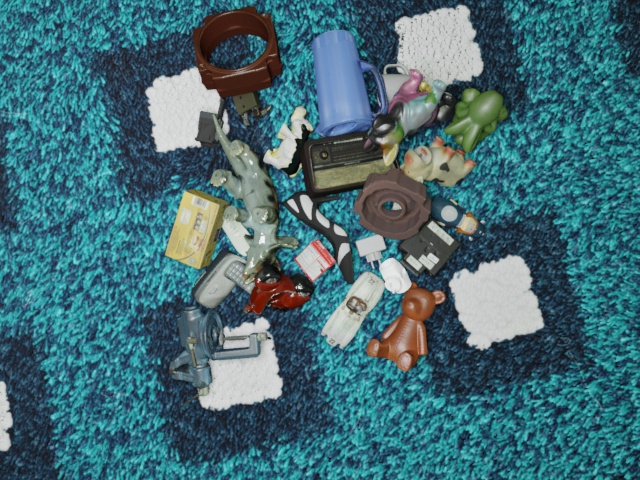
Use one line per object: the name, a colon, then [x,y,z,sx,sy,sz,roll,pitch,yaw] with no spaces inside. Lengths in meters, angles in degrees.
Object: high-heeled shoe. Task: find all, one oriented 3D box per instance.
high-heeled shoe: [-0.003,-0.004,1.303,0.145,0.086,0.248,-11,81,3]

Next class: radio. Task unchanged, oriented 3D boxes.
radio: [0.071,-0.185,1.289,0.230,0.073,0.131,-12,85,-16]

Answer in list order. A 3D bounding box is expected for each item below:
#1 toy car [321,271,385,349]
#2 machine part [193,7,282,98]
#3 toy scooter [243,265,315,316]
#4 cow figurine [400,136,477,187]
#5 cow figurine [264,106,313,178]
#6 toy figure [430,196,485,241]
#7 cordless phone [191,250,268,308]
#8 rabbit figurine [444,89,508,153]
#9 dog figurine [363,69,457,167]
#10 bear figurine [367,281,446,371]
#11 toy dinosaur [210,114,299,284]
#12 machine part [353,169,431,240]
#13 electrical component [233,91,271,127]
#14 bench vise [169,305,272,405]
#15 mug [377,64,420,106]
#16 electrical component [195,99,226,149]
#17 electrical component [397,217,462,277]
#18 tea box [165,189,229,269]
toy car: [0.081,0.169,1.298,0.073,0.056,0.201,35,87,4]
machine part: [-0.201,-0.461,1.312,0.201,0.087,0.201,-11,70,1]
toy scooter: [-0.105,0.131,1.268,0.135,0.183,0.075,-49,50,15]
cow figurine: [0.266,-0.173,1.265,0.127,0.195,0.086,-56,48,22]
cow figurine: [-0.061,-0.242,1.326,0.098,0.068,0.167,31,91,-2]
toy figure: [0.335,-0.049,1.307,0.154,0.058,0.064,30,125,2]
cordless phone: [-0.203,0.124,1.307,0.184,0.089,0.146,39,88,-15]
rabbit figurine: [0.364,-0.293,1.264,0.121,0.170,0.159,42,87,4]
dog figurine: [0.201,-0.270,1.243,0.109,0.191,0.219,42,101,29]
bear figurine: [0.208,0.196,1.258,0.120,0.132,0.195,22,93,31]
toy dinosaur: [-0.157,-0.105,1.287,0.131,0.192,0.405,-19,70,15]
machine part: [0.167,-0.080,1.239,0.179,0.179,0.056,18,46,3]
electrical component: [-0.172,-0.346,1.351,0.078,0.045,0.102,-28,82,28]
bench vise: [-0.240,0.260,1.271,0.241,0.129,0.223,-6,84,9]
mug: [0.200,-0.379,1.327,0.107,0.081,0.109,-4,78,-9]
electrical component: [-0.270,-0.292,1.333,0.048,0.075,0.119,11,90,2]
electrical component: [0.256,0.022,1.303,0.115,0.058,0.134,43,89,6]
tea box: [-0.296,-0.027,1.297,0.098,0.068,0.169,23,103,7]
